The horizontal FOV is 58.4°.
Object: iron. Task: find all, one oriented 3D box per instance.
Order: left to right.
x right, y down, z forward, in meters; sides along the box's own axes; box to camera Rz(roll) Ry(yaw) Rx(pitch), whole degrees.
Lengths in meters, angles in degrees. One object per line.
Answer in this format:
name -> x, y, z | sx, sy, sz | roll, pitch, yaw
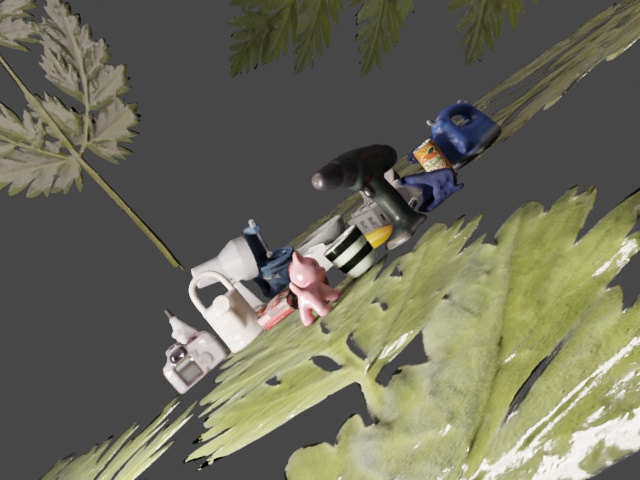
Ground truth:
iron -> 0.358, -0.285, 1.434 | 0.118, 0.141, 0.259 | -32, 8, 48

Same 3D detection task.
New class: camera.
camera -> -0.311, 0.280, 1.374 | 0.143, 0.101, 0.136 | -40, 6, -17

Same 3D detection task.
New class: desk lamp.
desk lamp -> -0.236, 0.124, 1.569 | 0.203, 0.213, 0.117 | -40, 6, -16

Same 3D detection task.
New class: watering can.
watering can -> -0.218, 0.153, 1.316 | 0.101, 0.194, 0.172 | -42, 7, -33

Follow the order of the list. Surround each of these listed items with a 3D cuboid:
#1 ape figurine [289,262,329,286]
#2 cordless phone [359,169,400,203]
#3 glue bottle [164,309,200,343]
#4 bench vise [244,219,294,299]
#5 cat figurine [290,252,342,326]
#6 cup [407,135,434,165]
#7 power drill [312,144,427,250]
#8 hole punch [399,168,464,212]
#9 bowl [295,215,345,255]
ape figurine -> -0.031, 0.082, 1.217 | 0.076, 0.092, 0.077 | -39, 6, -10
cordless phone -> 0.153, -0.182, 1.698 | 0.094, 0.185, 0.147 | -43, 7, -40
glue bottle -> -0.349, 0.249, 1.495 | 0.037, 0.173, 0.078 | -35, 7, 32
bench vise -> -0.164, 0.057, 1.626 | 0.207, 0.220, 0.122 | -35, 7, 29
cat figurine -> -0.023, 0.079, 1.057 | 0.067, 0.118, 0.128 | -36, 6, 23
cup -> 0.293, -0.214, 1.520 | 0.117, 0.095, 0.092 | -33, 8, 46
power drill -> 0.107, -0.090, 1.114 | 0.075, 0.208, 0.230 | -33, 8, 44
hole punch -> 0.227, -0.118, 1.183 | 0.101, 0.091, 0.108 | -39, 6, -3
bowl -> 0.015, 0.006, 1.638 | 0.167, 0.075, 0.167 | -38, 5, 5
